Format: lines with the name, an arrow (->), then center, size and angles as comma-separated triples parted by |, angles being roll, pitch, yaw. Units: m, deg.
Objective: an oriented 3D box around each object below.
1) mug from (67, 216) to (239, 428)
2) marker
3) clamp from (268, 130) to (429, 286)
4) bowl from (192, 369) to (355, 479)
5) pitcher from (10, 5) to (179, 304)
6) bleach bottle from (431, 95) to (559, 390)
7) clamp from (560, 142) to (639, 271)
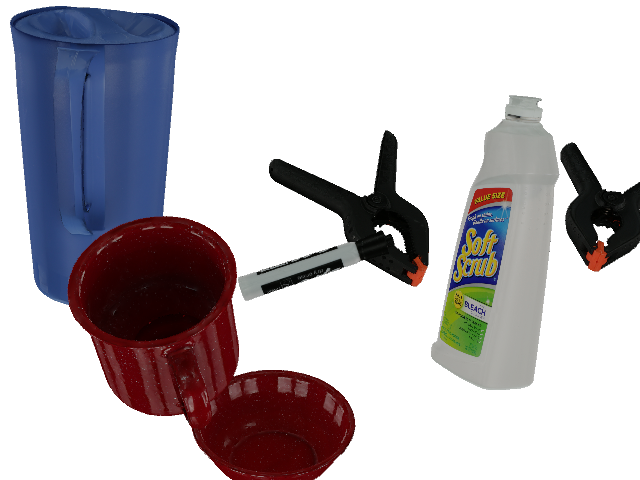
mug -> -0.085, 0.055, 0.605 | 0.093, 0.117, 0.081 | -21, -39, -15
marker -> -0.003, 0.018, 0.806 | 0.121, 0.020, 0.020 | -18, 0, 2
clamp -> 0.046, -0.034, 1.170 | 0.164, 0.210, 0.036 | -11, -37, -21
bowl -> -0.047, 0.198, 1.063 | 0.162, 0.055, 0.162 | 1, 31, -1
pitcher -> -0.190, -0.066, 0.892 | 0.145, 0.243, 0.148 | 25, 31, 38
bleach bottle -> 0.158, -0.002, 0.939 | 0.068, 0.251, 0.103 | -1, 14, -27
clamp -> 0.291, -0.040, 1.114 | 0.120, 0.039, 0.171 | 18, 45, 21
